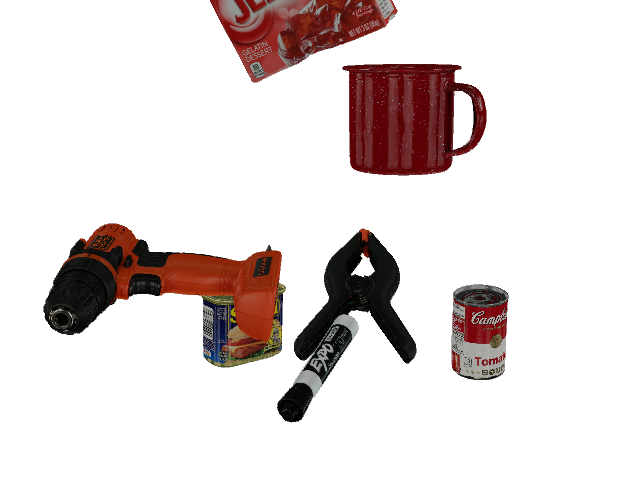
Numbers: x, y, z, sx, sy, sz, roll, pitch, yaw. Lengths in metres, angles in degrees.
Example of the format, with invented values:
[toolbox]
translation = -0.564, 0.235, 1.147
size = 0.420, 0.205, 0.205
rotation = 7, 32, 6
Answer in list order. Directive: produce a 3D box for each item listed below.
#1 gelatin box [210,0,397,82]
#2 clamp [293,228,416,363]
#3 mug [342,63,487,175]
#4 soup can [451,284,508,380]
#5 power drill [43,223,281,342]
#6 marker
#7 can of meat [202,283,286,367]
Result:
[gelatin box]
translation = -0.015, -0.135, 0.572
size = 0.089, 0.073, 0.030
rotation = -18, 21, 28
[clamp]
translation = 0.050, 0.060, 1.095
size = 0.120, 0.171, 0.039
rotation = 11, -39, 9
[mug]
translation = 0.074, -0.095, 0.833
size = 0.117, 0.081, 0.093
rotation = 6, 13, 28
[soup can]
translation = 0.198, 0.114, 1.330
size = 0.068, 0.102, 0.068
rotation = -1, 18, 0
[power drill]
translation = -0.131, 0.040, 0.920
size = 0.187, 0.057, 0.184
rotation = 9, 22, 0
[marker]
translation = -0.001, 0.088, 0.738
size = 0.020, 0.020, 0.121
rotation = 0, 25, 22
[can of meat]
translation = -0.092, 0.098, 1.271
size = 0.101, 0.084, 0.058
rotation = -10, 18, -37
